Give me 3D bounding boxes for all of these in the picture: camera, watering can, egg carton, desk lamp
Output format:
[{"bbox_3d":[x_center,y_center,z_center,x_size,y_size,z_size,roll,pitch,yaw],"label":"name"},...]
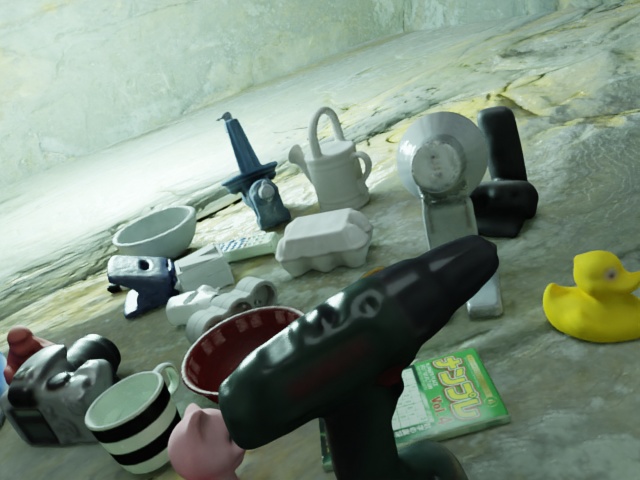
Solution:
[{"bbox_3d":[-0.300,0.172,0.712,0.143,0.101,0.137,-8,26,20],"label":"camera"},{"bbox_3d":[0.015,-0.151,1.071,0.172,0.194,0.101,-9,26,19],"label":"watering can"},{"bbox_3d":[0.008,0.003,0.899,0.150,0.069,0.107,-10,25,16],"label":"egg carton"},{"bbox_3d":[0.160,-0.042,0.713,0.117,0.214,0.203,-10,25,16],"label":"desk lamp"}]

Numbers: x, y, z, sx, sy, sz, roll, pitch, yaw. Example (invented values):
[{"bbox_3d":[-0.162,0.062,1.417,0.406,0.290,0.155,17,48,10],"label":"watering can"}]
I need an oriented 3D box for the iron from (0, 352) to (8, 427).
[{"bbox_3d":[-0.510,0.181,0.787,0.119,0.142,0.257,-30,27,-26],"label":"iron"}]

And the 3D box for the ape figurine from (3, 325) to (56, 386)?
[{"bbox_3d":[-0.416,0.164,0.818,0.078,0.092,0.076,-25,25,-16],"label":"ape figurine"}]

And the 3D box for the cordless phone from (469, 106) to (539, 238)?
[{"bbox_3d":[0.230,-0.102,0.829,0.147,0.185,0.094,-2,28,31],"label":"cordless phone"}]

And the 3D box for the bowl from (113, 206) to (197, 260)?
[{"bbox_3d":[-0.309,0.000,1.117,0.167,0.075,0.167,-15,24,7],"label":"bowl"}]

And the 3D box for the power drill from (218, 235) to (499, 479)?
[{"bbox_3d":[0.049,0.123,0.444,0.230,0.209,0.075,-22,24,-9],"label":"power drill"}]

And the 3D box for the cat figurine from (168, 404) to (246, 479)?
[{"bbox_3d":[-0.099,0.202,0.488,0.067,0.118,0.128,-13,25,11],"label":"cat figurine"}]

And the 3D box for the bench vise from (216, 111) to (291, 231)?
[{"bbox_3d":[-0.125,-0.142,1.117,0.122,0.220,0.206,-32,28,-28],"label":"bench vise"}]

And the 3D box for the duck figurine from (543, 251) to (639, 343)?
[{"bbox_3d":[0.282,0.051,0.589,0.104,0.086,0.078,4,32,40],"label":"duck figurine"}]

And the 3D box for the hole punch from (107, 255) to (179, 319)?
[{"bbox_3d":[-0.292,0.061,0.954,0.101,0.091,0.108,-22,24,-9],"label":"hole punch"}]
